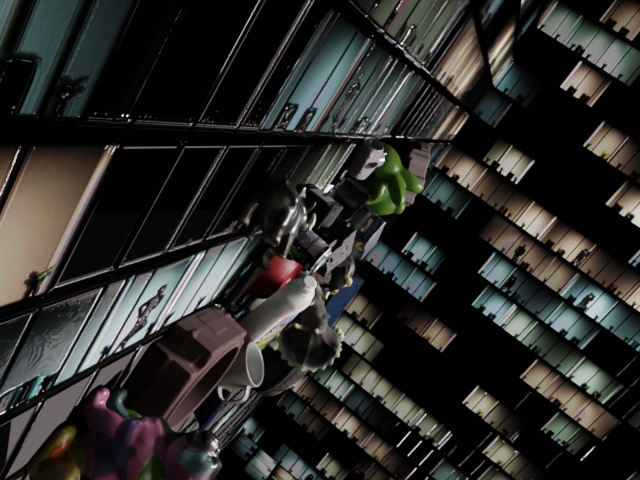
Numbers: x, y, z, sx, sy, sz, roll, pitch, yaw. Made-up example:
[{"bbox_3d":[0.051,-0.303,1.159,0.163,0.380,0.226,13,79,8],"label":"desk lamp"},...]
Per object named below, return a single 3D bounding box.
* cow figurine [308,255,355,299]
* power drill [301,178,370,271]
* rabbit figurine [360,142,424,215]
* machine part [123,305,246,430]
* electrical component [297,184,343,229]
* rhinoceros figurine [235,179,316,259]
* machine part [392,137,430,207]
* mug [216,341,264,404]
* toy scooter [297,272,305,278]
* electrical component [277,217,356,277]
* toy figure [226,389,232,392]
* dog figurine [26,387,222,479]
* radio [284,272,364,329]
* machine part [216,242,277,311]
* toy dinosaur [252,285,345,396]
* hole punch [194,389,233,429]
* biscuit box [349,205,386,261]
[{"bbox_3d":[0.028,0.072,1.107,0.068,0.098,0.167,-35,159,-23],"label":"cow figurine"},{"bbox_3d":[0.029,-0.041,1.174,0.232,0.086,0.207,-41,173,-38],"label":"power drill"},{"bbox_3d":[0.138,-0.132,1.184,0.121,0.159,0.170,-38,150,-23],"label":"rabbit figurine"},{"bbox_3d":[-0.219,0.214,0.870,0.201,0.087,0.201,-53,171,13],"label":"machine part"},{"bbox_3d":[-0.002,-0.058,0.931,0.047,0.075,0.119,-54,167,15],"label":"electrical component"},{"bbox_3d":[-0.057,-0.037,0.781,0.112,0.073,0.190,-62,170,-7],"label":"rhinoceros figurine"},{"bbox_3d":[0.202,-0.166,1.328,0.179,0.056,0.179,-166,-90,-72],"label":"machine part"},{"bbox_3d":[-0.167,0.250,0.999,0.080,0.107,0.109,51,32,-58],"label":"mug"},{"bbox_3d":[-0.102,0.151,1.241,0.184,0.075,0.135,-47,171,-13],"label":"toy scooter"},{"bbox_3d":[-0.002,-0.003,0.996,0.134,0.115,0.058,-42,152,-50],"label":"electrical component"},{"bbox_3d":[-0.207,0.263,1.136,0.082,0.089,0.180,-44,161,-1],"label":"toy figure"},{"bbox_3d":[-0.238,0.302,0.701,0.191,0.219,0.108,-50,167,-17],"label":"dog figurine"},{"bbox_3d":[0.003,0.160,1.302,0.229,0.073,0.131,-55,156,13],"label":"radio"},{"bbox_3d":[-0.121,0.062,0.926,0.139,0.039,0.084,-52,176,-9],"label":"machine part"},{"bbox_3d":[-0.081,0.265,1.159,0.404,0.131,0.192,-47,175,26],"label":"toy dinosaur"},{"bbox_3d":[-0.257,0.356,1.225,0.142,0.092,0.115,-55,175,-4],"label":"hole punch"},{"bbox_3d":[0.089,-0.010,1.148,0.063,0.059,0.202,-49,171,-10],"label":"biscuit box"}]
